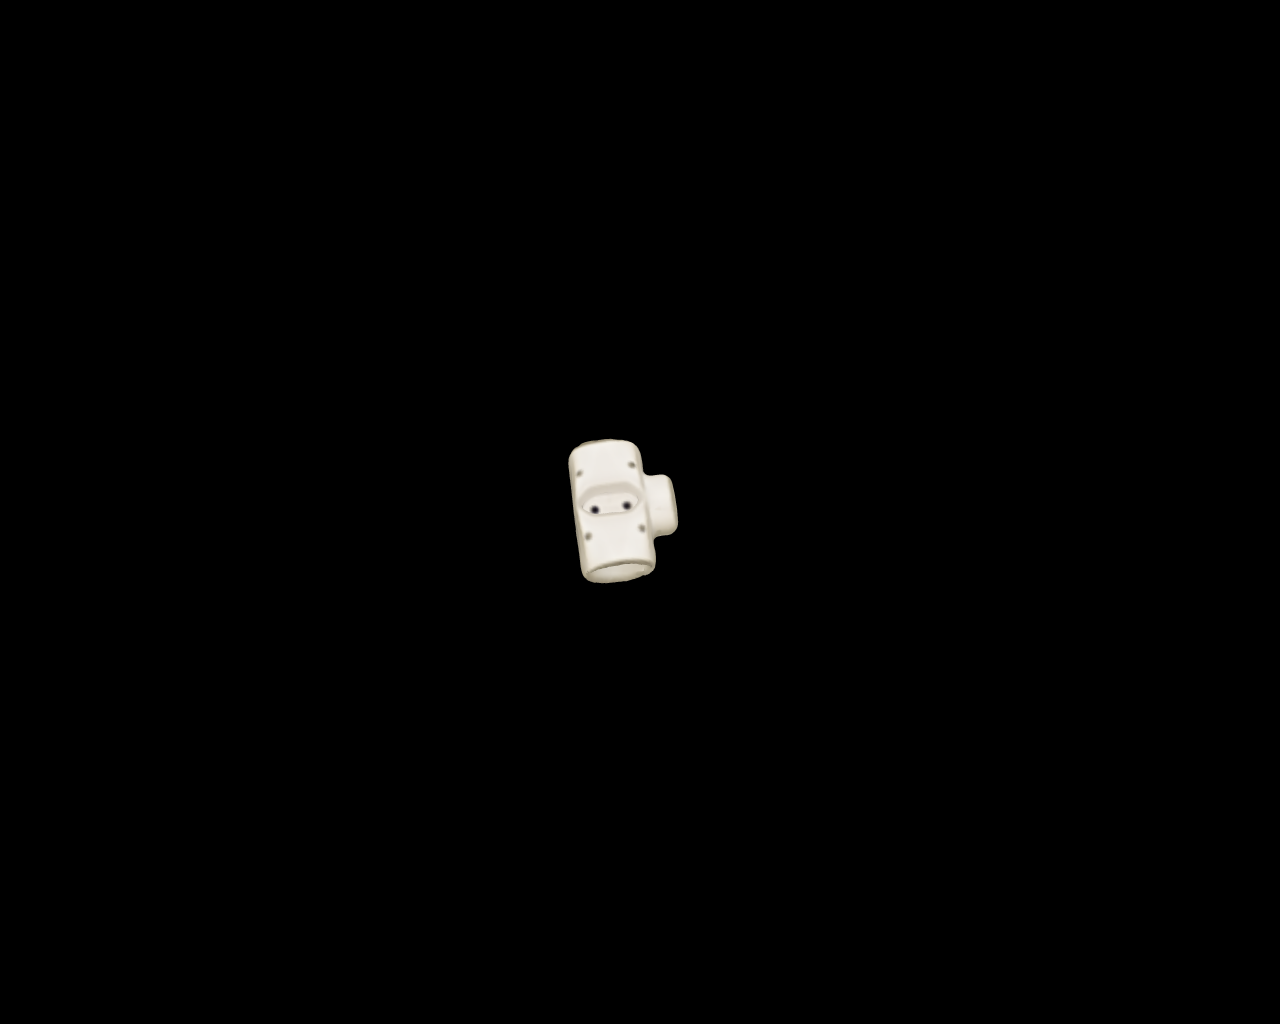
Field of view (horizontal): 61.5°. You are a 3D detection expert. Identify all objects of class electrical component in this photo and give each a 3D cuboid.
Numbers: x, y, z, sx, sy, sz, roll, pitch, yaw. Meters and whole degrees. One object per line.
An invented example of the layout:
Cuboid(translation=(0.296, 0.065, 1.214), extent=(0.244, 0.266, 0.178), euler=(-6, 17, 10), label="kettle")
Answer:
Cuboid(translation=(0.001, -0.003, 0.650), extent=(0.079, 0.077, 0.043), euler=(-7, -19, -2), label="electrical component")
